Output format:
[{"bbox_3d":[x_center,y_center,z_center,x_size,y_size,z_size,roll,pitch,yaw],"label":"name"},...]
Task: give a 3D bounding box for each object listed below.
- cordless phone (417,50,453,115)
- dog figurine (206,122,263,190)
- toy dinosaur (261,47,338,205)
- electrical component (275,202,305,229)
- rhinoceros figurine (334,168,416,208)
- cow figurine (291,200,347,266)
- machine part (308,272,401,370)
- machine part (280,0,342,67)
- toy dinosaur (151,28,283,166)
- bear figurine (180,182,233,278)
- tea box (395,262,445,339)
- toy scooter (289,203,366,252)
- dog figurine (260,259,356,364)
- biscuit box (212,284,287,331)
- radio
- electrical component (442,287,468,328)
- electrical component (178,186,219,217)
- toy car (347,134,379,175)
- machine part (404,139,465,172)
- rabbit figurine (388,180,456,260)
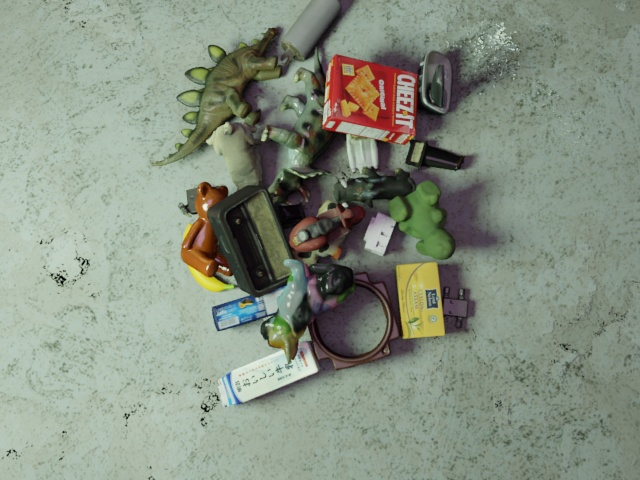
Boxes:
[{"bbox_3d":[0.272,-0.387,1.256,0.089,0.184,0.146,6,82,9],"label":"cordless phone"},{"bbox_3d":[-0.183,-0.165,1.266,0.121,0.172,0.190,-19,74,12],"label":"dog figurine"},{"bbox_3d":[-0.019,-0.277,1.300,0.192,0.131,0.404,29,77,-9],"label":"toy dinosaur"},{"bbox_3d":[-0.099,-0.053,1.276,0.119,0.075,0.047,-10,81,-16],"label":"electrical component"},{"bbox_3d":[0.126,-0.116,1.256,0.190,0.112,0.073,-3,121,-3],"label":"rhinoceros figurine"},{"bbox_3d":[-0.003,-0.004,1.270,0.127,0.085,0.195,29,87,2],"label":"cow figurine"},{"bbox_3d":[0.072,0.185,1.236,0.201,0.087,0.201,-16,81,0],"label":"machine part"},{"bbox_3d":[-0.022,-0.538,1.352,0.079,0.079,0.243,34,84,8],"label":"machine part"},{"bbox_3d":[-0.240,-0.355,1.331,0.199,0.105,0.471,26,75,14],"label":"toy dinosaur"},{"bbox_3d":[-0.241,-0.026,1.236,0.132,0.120,0.195,25,95,22],"label":"bear figurine"},{"bbox_3d":[0.229,0.139,1.241,0.098,0.068,0.169,-6,80,3],"label":"tea box"},{"bbox_3d":[0.018,-0.031,1.167,0.184,0.135,0.075,-25,87,-5],"label":"toy scooter"},{"bbox_3d":[-0.027,0.155,1.154,0.192,0.108,0.219,7,86,4],"label":"dog figurine"},{"bbox_3d":[-0.146,0.155,1.245,0.203,0.063,0.059,-17,83,2],"label":"biscuit box"},{"bbox_3d":[-0.148,0.005,1.193,0.131,0.073,0.229,-30,110,-26],"label":"radio"},{"bbox_3d":[0.312,0.158,1.255,0.063,0.021,0.094,5,83,5],"label":"electrical component"},{"bbox_3d":[-0.296,-0.093,1.321,0.102,0.045,0.078,-5,83,3],"label":"electrical component"},{"bbox_3d":[0.098,-0.258,1.313,0.074,0.056,0.201,-7,81,3],"label":"toy car"},{"bbox_3d":[0.279,-0.199,1.303,0.139,0.039,0.084,12,74,7],"label":"machine part"},{"bbox_3d":[0.243,-0.019,1.220,0.121,0.159,0.170,-26,62,1],"label":"rabbit figurine"}]
